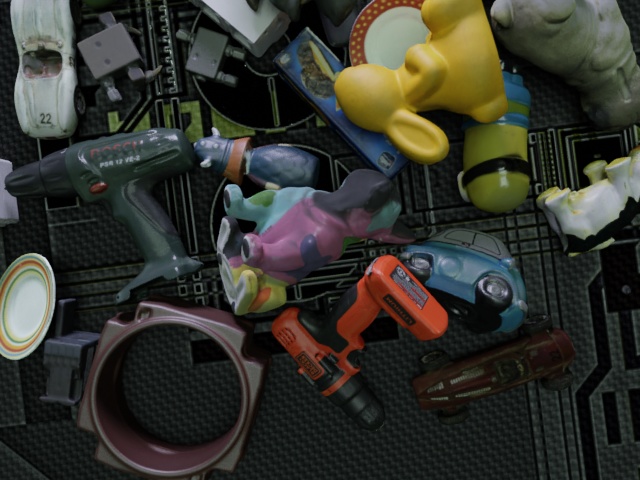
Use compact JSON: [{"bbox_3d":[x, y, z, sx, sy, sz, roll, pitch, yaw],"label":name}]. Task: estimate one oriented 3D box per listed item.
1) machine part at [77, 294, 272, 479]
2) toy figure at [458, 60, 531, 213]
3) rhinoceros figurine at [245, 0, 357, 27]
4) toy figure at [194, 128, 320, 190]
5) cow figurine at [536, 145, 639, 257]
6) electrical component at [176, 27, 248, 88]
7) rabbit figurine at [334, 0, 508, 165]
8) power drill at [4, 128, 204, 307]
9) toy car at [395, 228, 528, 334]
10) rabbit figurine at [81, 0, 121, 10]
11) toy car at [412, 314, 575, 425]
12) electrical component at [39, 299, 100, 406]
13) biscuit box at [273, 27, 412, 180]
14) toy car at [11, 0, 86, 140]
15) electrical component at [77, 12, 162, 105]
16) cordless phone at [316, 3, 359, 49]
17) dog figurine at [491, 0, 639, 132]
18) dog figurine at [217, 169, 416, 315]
[{"bbox_3d":[-0.171,0.180,0.650,0.202,0.087,0.201,16,91,2],"label":"machine part"},{"bbox_3d":[0.210,-0.123,0.641,0.082,0.089,0.180,6,91,3],"label":"toy figure"},{"bbox_3d":[-0.041,-0.311,0.597,0.112,0.073,0.190,-41,87,-10],"label":"rhinoceros figurine"},{"bbox_3d":[-0.079,-0.093,0.663,0.155,0.064,0.057,12,128,6],"label":"toy figure"},{"bbox_3d":[0.358,-0.050,0.650,0.167,0.068,0.098,-29,95,4],"label":"cow figurine"},{"bbox_3d":[-0.142,-0.232,0.682,0.094,0.021,0.063,20,91,0],"label":"electrical component"},{"bbox_3d":[0.105,-0.162,0.588,0.173,0.122,0.162,-13,96,8],"label":"rabbit figurine"},{"bbox_3d":[-0.248,-0.026,0.661,0.232,0.086,0.207,-22,82,-2],"label":"power drill"},{"bbox_3d":[0.173,0.039,0.645,0.162,0.109,0.103,22,65,17],"label":"toy car"},{"bbox_3d":[-0.272,-0.376,0.656,0.159,0.121,0.170,-17,108,-6],"label":"rabbit figurine"},{"bbox_3d":[0.215,0.161,0.661,0.202,0.053,0.089,-19,93,0],"label":"toy car"},{"bbox_3d":[-0.299,0.134,0.659,0.048,0.075,0.119,8,87,2],"label":"electrical component"},{"bbox_3d":[0.033,-0.160,0.658,0.059,0.063,0.202,-45,89,1],"label":"biscuit box"},{"bbox_3d":[-0.339,-0.226,0.668,0.074,0.056,0.201,-3,90,1],"label":"toy car"},{"bbox_3d":[-0.250,-0.228,0.671,0.078,0.045,0.102,-34,90,-2],"label":"electrical component"},{"bbox_3d":[0.047,-0.343,0.661,0.147,0.089,0.184,-17,100,1],"label":"cordless phone"},{"bbox_3d":[0.290,-0.205,0.618,0.172,0.121,0.190,-20,90,-8],"label":"dog figurine"},{"bbox_3d":[-0.001,-0.002,0.639,0.219,0.191,0.109,-7,51,-22],"label":"dog figurine"}]
